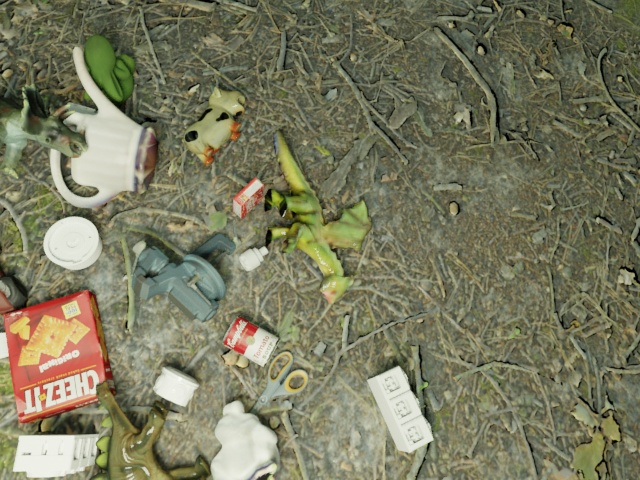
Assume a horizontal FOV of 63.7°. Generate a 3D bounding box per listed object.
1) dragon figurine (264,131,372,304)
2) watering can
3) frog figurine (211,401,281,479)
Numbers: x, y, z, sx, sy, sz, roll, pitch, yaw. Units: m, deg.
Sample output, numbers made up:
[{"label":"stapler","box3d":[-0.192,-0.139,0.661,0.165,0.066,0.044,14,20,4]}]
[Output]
[{"label":"dragon figurine","box3d":[0.004,-0.060,1.192,0.242,0.120,0.417,8,69,-22]},{"label":"watering can","box3d":[-0.471,-0.235,1.140,0.224,0.105,0.346,9,97,-11]},{"label":"frog figurine","box3d":[-0.150,0.397,0.979,0.137,0.121,0.162,-41,48,8]}]
